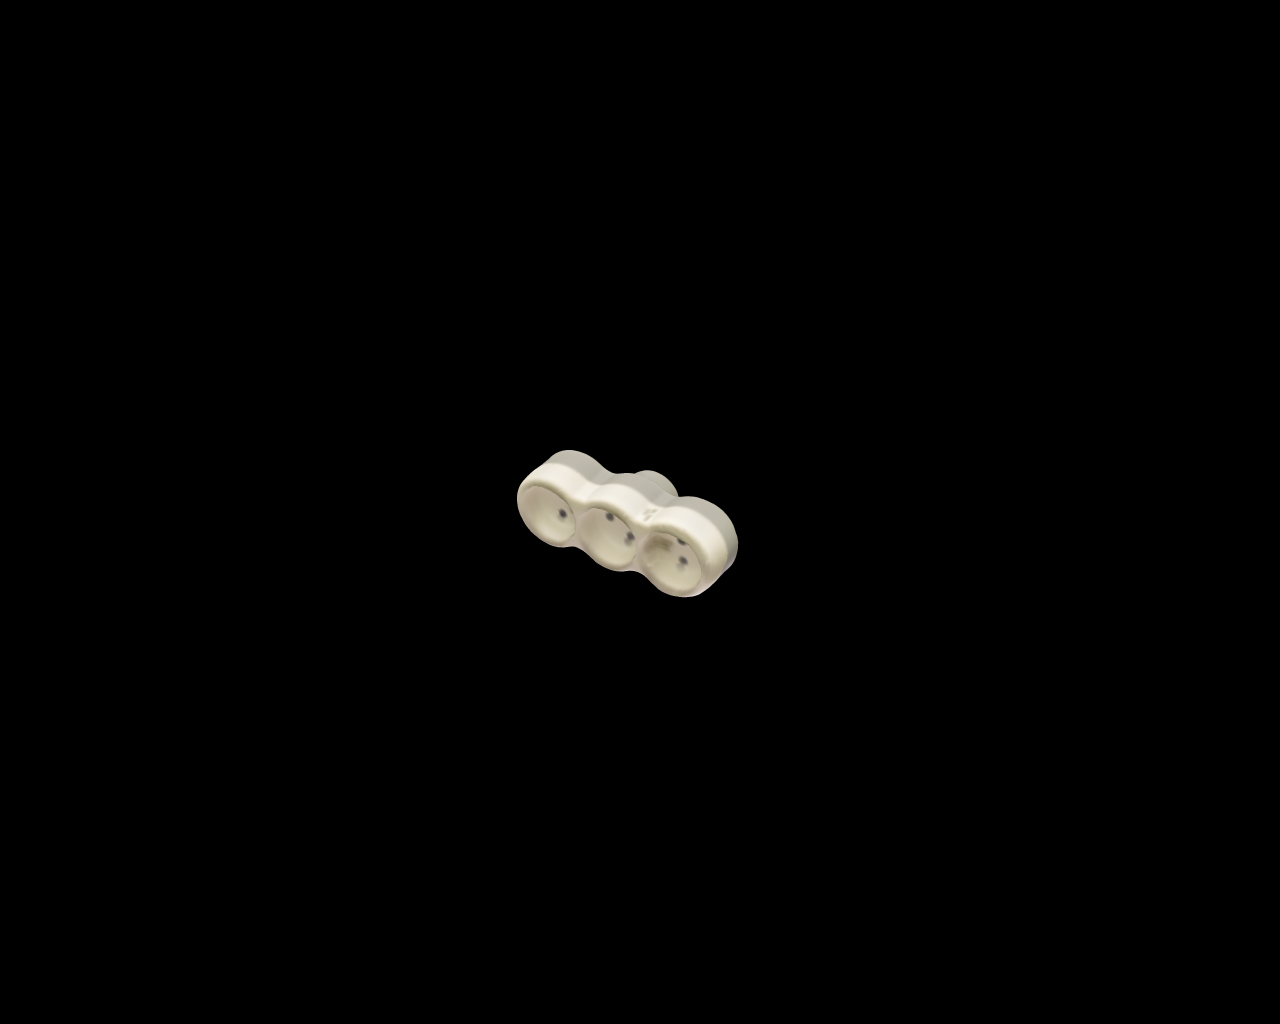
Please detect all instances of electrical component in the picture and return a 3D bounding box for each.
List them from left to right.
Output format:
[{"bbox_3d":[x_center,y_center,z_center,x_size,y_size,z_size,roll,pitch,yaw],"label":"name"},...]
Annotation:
[{"bbox_3d":[0.001,-0.003,0.650,0.138,0.052,0.074,21,41,26],"label":"electrical component"}]
